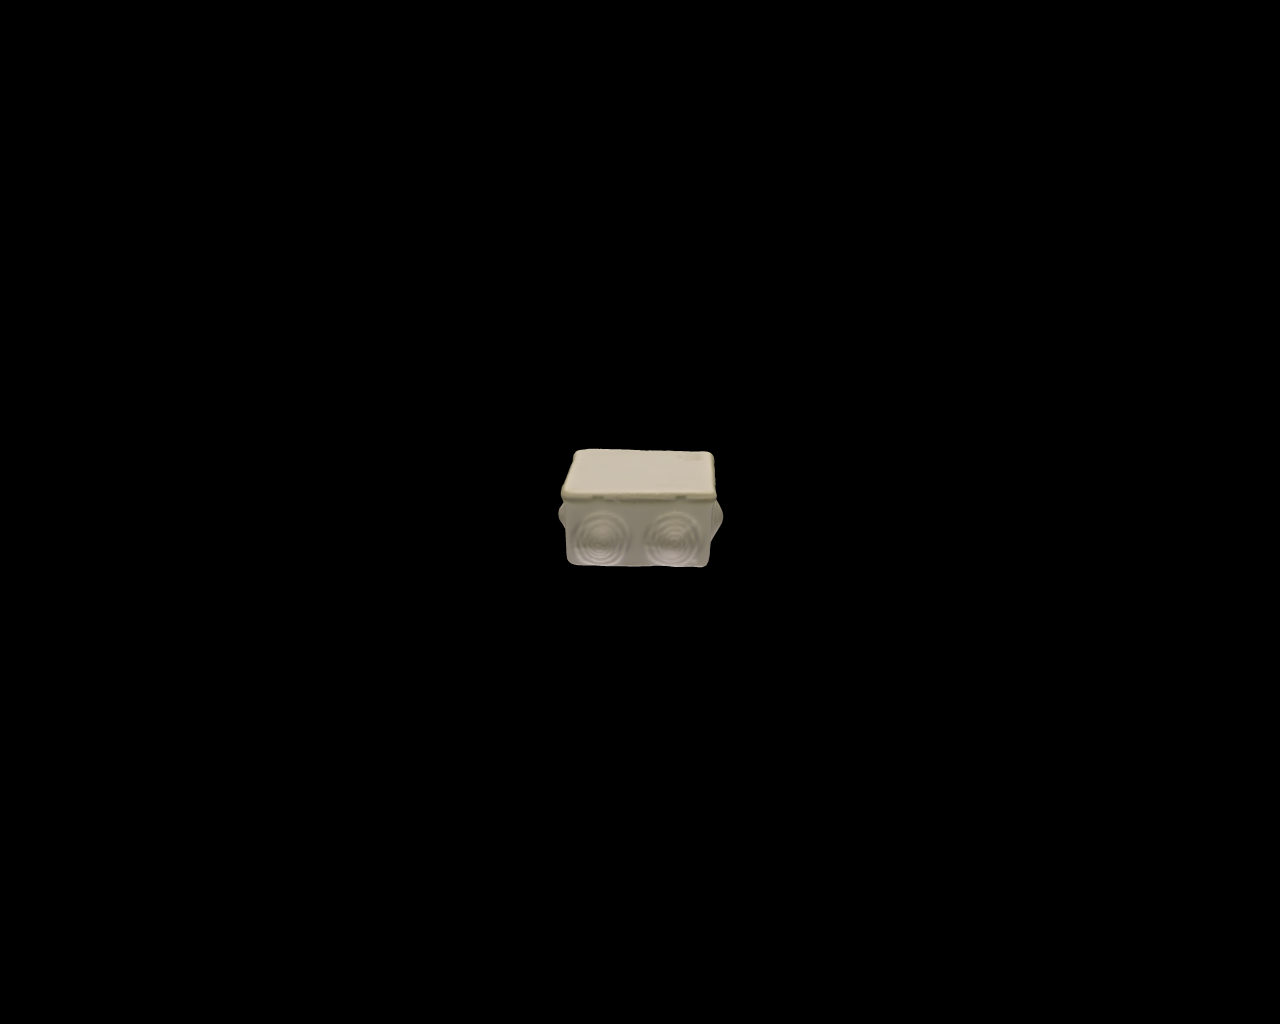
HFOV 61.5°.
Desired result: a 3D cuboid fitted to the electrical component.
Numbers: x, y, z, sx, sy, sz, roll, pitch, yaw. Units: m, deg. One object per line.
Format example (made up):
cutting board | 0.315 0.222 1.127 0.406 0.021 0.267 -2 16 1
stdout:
electrical component | 0.001 -0.003 0.650 0.100 0.048 0.100 1 20 2
